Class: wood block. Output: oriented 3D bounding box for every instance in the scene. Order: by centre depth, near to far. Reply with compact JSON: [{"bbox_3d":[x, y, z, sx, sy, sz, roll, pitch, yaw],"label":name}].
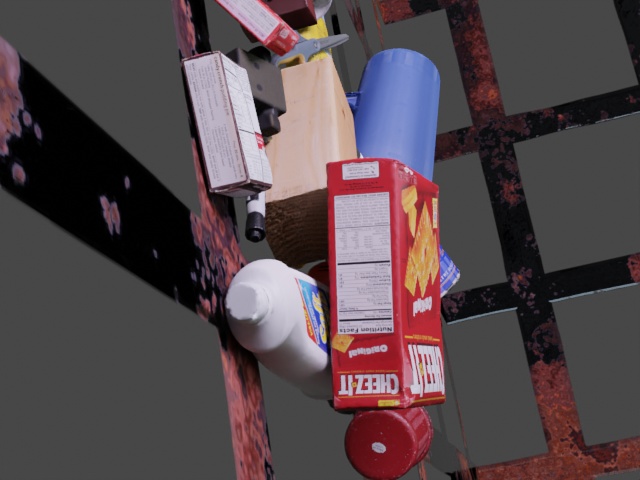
[{"bbox_3d":[-0.013,-0.081,1.080,0.206,0.090,0.091,-92,164,-46],"label":"wood block"}]

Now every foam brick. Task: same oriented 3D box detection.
[{"bbox_3d":[-0.049,-0.253,1.145,0.051,0.078,0.053,34,42,-74],"label":"foam brick"}]

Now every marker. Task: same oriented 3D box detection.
[{"bbox_3d":[-0.059,-0.043,0.976,0.121,0.020,0.020,-93,166,-46],"label":"marker"}]

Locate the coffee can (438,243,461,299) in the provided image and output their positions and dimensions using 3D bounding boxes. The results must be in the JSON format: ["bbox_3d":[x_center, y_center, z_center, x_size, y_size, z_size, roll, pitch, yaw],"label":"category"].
[{"bbox_3d":[0.086,0.012,1.270,0.140,0.103,0.102,53,15,-10],"label":"coffee can"}]

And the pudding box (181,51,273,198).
[{"bbox_3d":[-0.077,-0.094,0.890,0.090,0.039,0.113,2,73,-79],"label":"pudding box"}]

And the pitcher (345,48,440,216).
[{"bbox_3d":[0.083,-0.138,1.406,0.149,0.145,0.242,58,35,-46],"label":"pitcher"}]

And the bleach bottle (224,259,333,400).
[{"bbox_3d":[-0.023,0.077,0.899,0.250,0.068,0.102,36,44,-71],"label":"bleach bottle"}]

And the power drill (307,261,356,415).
[{"bbox_3d":[0.030,0.067,1.141,0.187,0.057,0.184,-76,163,-55],"label":"power drill"}]

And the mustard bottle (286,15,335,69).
[{"bbox_3d":[-0.022,-0.286,1.395,0.096,0.058,0.191,41,36,-59],"label":"mustard bottle"}]

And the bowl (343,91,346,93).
[{"bbox_3d":[0.026,-0.155,1.505,0.162,0.055,0.162,-13,90,-80],"label":"bowl"}]

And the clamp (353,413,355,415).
[{"bbox_3d":[0.070,0.200,1.325,0.171,0.039,0.120,56,22,-64],"label":"clamp"}]

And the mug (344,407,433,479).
[{"bbox_3d":[0.071,0.207,1.175,0.081,0.093,0.117,-5,82,-77],"label":"mug"}]

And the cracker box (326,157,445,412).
[{"bbox_3d":[0.064,0.044,0.960,0.164,0.072,0.214,19,68,-70],"label":"cracker box"}]

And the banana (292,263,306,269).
[{"bbox_3d":[-0.012,-0.017,1.158,0.197,0.037,0.069,-41,117,-79],"label":"banana"}]

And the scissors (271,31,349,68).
[{"bbox_3d":[-0.021,-0.249,1.291,0.096,0.016,0.201,62,35,-20],"label":"scissors"}]

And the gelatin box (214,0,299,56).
[{"bbox_3d":[-0.065,-0.217,1.014,0.089,0.030,0.073,42,7,8],"label":"gelatin box"}]
